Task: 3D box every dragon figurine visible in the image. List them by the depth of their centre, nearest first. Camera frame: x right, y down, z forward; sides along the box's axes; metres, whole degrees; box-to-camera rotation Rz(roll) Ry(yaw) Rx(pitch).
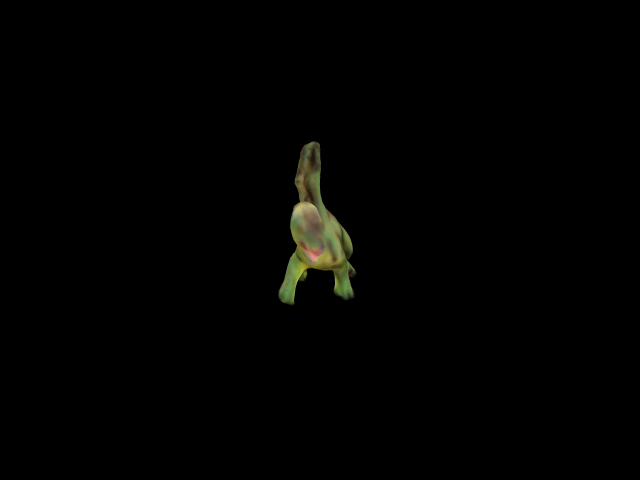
[{"bbox_3d":[0.003,-0.043,0.850,0.122,0.239,0.417,1,22,4],"label":"dragon figurine"}]
